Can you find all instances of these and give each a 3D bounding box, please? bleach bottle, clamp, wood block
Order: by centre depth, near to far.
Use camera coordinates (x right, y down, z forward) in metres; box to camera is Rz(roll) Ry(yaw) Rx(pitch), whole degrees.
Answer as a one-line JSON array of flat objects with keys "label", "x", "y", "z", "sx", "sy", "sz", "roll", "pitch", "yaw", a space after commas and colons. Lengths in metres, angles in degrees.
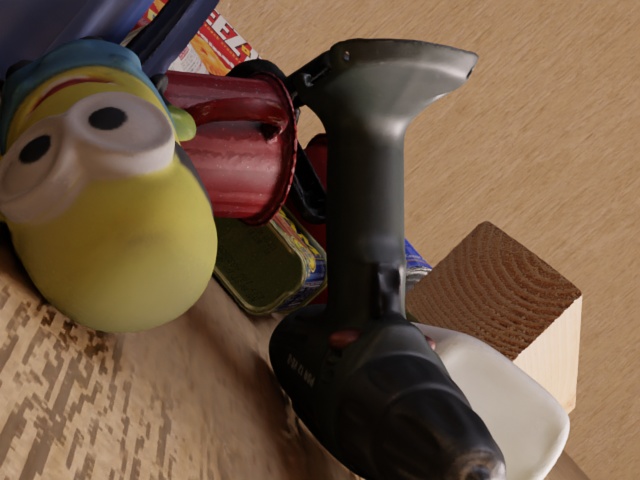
[{"label": "bleach bottle", "x": 0.061, "y": 0.093, "z": 0.700, "sx": 0.102, "sy": 0.068, "sz": 0.251, "roll": 40, "pitch": -8, "yaw": -11}, {"label": "clamp", "x": -0.033, "y": -0.079, "z": 0.782, "sx": 0.039, "sy": 0.120, "sz": 0.172, "roll": 4, "pitch": 6, "yaw": -33}, {"label": "wood block", "x": 0.131, "y": 0.088, "z": 0.800, "sx": 0.090, "sy": 0.090, "sz": 0.206, "roll": 40, "pitch": -15, "yaw": 28}]

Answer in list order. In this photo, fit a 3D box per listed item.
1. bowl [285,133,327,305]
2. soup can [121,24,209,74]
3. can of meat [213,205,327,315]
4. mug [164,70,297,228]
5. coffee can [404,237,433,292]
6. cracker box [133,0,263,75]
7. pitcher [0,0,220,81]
[{"label": "bowl", "x": -0.005, "y": 0.001, "z": 0.826, "sx": 0.162, "sy": 0.055, "sz": 0.162, "roll": 166, "pitch": -90, "yaw": -70}, {"label": "soup can", "x": -0.105, "y": -0.095, "z": 0.754, "sx": 0.102, "sy": 0.068, "sz": 0.068, "roll": 60, "pitch": -2, "yaw": -32}, {"label": "can of meat", "x": -0.045, "y": 0.003, "z": 0.713, "sx": 0.102, "sy": 0.057, "sz": 0.084, "roll": 49, "pitch": 7, "yaw": 8}, {"label": "mug", "x": -0.064, "y": -0.057, "z": 0.604, "sx": 0.081, "sy": 0.093, "sz": 0.117, "roll": 2, "pitch": -10, "yaw": -32}, {"label": "coffee can", "x": 0.028, "y": 0.017, "z": 0.978, "sx": 0.140, "sy": 0.103, "sz": 0.102, "roll": 51, "pitch": 6, "yaw": 32}, {"label": "cracker box", "x": -0.119, "y": -0.152, "z": 0.943, "sx": 0.164, "sy": 0.072, "sz": 0.213, "roll": 47, "pitch": 19, "yaw": -16}, {"label": "pitcher", "x": -0.106, "y": -0.192, "z": 0.574, "sx": 0.149, "sy": 0.243, "sz": 0.145, "roll": 40, "pitch": 11, "yaw": -22}]
